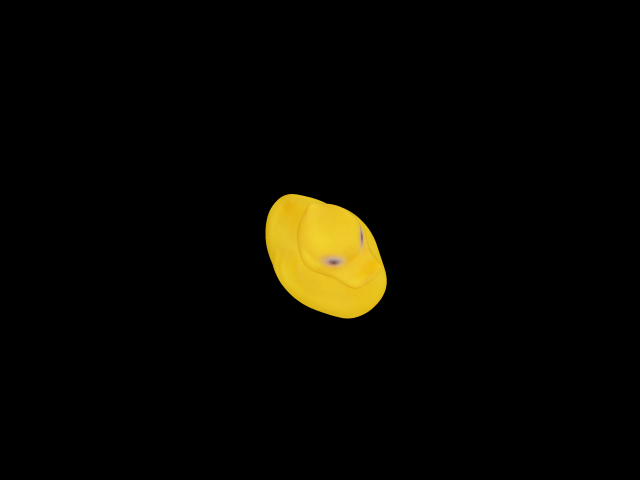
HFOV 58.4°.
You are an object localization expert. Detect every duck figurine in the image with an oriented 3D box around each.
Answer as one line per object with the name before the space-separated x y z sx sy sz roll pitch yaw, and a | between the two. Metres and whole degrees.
duck figurine | 0.004 0.001 0.400 0.077 0.086 0.104 -41 74 -14
